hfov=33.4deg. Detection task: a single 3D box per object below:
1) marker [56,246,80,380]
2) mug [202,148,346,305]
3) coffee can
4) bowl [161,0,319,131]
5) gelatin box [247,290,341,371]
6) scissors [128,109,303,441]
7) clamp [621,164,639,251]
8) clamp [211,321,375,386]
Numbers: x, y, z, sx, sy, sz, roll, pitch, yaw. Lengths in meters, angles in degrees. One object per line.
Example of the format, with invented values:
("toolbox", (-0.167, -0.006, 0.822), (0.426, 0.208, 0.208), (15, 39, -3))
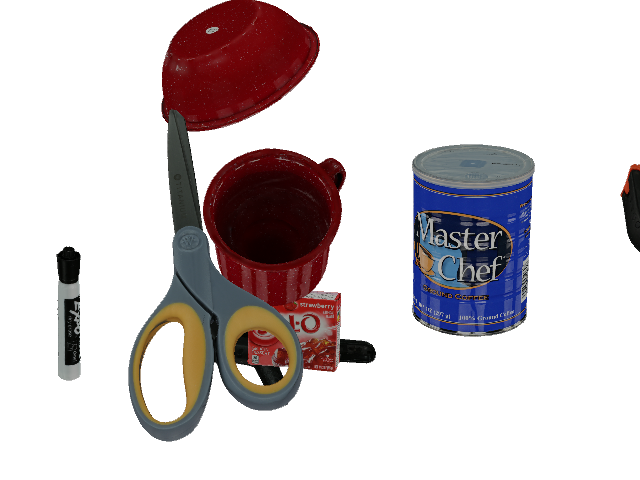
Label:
("marker", (-0.208, 0.061, 0.882), (0.020, 0.121, 0.020), (5, 26, -3))
("mug", (-0.026, -0.013, 0.754), (0.093, 0.117, 0.081), (39, -21, 15))
("coffee can", (0.131, -0.002, 0.926), (0.103, 0.140, 0.103), (-2, 22, 0))
("bowl", (-0.085, -0.171, 0.970), (0.162, 0.055, 0.162), (-18, 38, 15))
("gelatin box", (-0.026, 0.085, 1.032), (0.089, 0.073, 0.030), (4, 15, 10))
("scissors", (-0.050, 0.011, 0.564), (0.096, 0.201, 0.016), (4, -32, 4))
("clamp", (0.268, 0.009, 0.699), (0.120, 0.039, 0.171), (-4, 46, -23))
("clamp", (-0.065, 0.127, 1.219), (0.210, 0.036, 0.164), (14, 21, 30))
